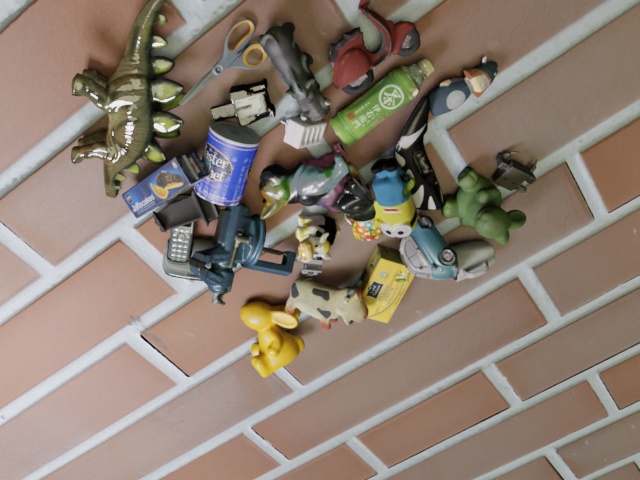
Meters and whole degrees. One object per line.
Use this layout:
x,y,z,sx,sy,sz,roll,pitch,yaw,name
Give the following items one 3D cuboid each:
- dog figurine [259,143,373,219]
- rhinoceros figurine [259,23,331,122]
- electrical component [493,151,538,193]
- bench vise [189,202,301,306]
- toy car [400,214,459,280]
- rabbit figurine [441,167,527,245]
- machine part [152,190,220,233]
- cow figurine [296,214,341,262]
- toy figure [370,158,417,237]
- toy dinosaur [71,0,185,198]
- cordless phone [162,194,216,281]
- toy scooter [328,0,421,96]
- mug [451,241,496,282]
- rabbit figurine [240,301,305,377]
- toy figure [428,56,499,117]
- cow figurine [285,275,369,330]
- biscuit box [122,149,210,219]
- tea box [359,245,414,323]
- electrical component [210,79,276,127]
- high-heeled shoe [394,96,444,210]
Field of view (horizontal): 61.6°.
-0.021,-0.098,1.130,0.219,0.108,0.191,-27,121,17,dog figurine
-0.041,-0.310,0.998,0.073,0.112,0.190,-28,122,8,rhinoceros figurine
0.422,-0.149,1.165,0.102,0.045,0.078,19,146,-11,electrical component
-0.148,0.039,1.156,0.240,0.129,0.223,14,77,-31,bench vise
0.230,0.028,1.184,0.103,0.109,0.161,-33,81,-1,toy car
0.351,-0.049,1.142,0.159,0.170,0.121,30,115,-18,rabbit figurine
-0.282,-0.057,1.138,0.139,0.039,0.084,-20,99,-11,machine part
-0.002,-0.001,1.148,0.098,0.167,0.068,-3,115,-1,cow figurine
0.157,-0.085,1.108,0.089,0.082,0.179,-36,126,-27,toy figure
-0.356,-0.261,1.015,0.198,0.105,0.470,9,128,-18,toy dinosaur
-0.265,-0.005,1.189,0.147,0.089,0.184,8,100,-8,cordless phone
0.084,-0.366,0.996,0.184,0.075,0.135,-34,117,12,toy scooter
0.353,0.045,1.240,0.107,0.110,0.080,-21,112,-6,mug
-0.122,0.220,1.305,0.162,0.122,0.173,-29,99,10,rabbit figurine
0.285,-0.299,1.060,0.154,0.058,0.064,-28,157,11,toy figure
0.023,0.138,1.251,0.195,0.085,0.127,21,116,18,cow figurine
-0.313,-0.109,1.075,0.203,0.059,0.062,-23,103,39,biscuit box
0.149,0.106,1.278,0.098,0.068,0.169,15,119,-13,tea box
-0.151,-0.263,1.055,0.119,0.048,0.074,-16,119,6,electrical component
0.224,-0.165,1.104,0.145,0.086,0.248,23,136,5,high-heeled shoe
